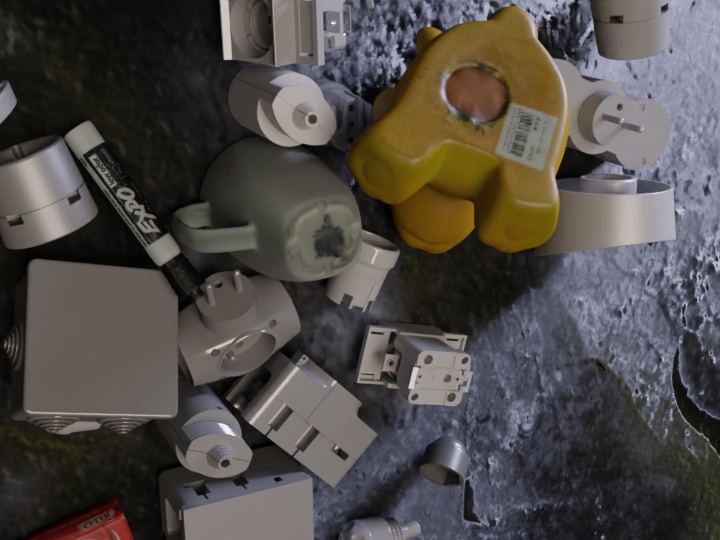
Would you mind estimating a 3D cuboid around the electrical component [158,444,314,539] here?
[{"bbox_3d":[-0.083,0.203,0.735,0.089,0.062,0.150,-10,111,-24],"label":"electrical component"}]

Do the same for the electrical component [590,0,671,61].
[{"bbox_3d":[0.189,-0.176,0.749,0.055,0.055,0.047,-23,120,-19],"label":"electrical component"}]

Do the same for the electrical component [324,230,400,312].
[{"bbox_3d":[0.000,0.000,0.721,0.040,0.040,0.046,15,106,-30],"label":"electrical component"}]

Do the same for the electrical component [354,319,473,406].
[{"bbox_3d":[0.042,0.065,0.751,0.081,0.064,0.042,6,102,-27],"label":"electrical component"}]

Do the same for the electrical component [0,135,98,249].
[{"bbox_3d":[-0.182,-0.045,0.603,0.055,0.055,0.047,-25,113,-18],"label":"electrical component"}]

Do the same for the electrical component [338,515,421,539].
[{"bbox_3d":[0.016,0.199,0.801,0.061,0.035,0.035,-8,111,-28],"label":"electrical component"}]

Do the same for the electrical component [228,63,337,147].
[{"bbox_3d":[-0.044,-0.097,0.639,0.043,0.081,0.043,-9,111,-25],"label":"electrical component"}]

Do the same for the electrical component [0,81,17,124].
[{"bbox_3d":[-0.219,-0.095,0.564,0.078,0.058,0.057,-42,118,-8],"label":"electrical component"}]

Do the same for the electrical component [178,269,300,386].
[{"bbox_3d":[-0.082,0.028,0.674,0.077,0.044,0.079,-27,149,-17],"label":"electrical component"}]

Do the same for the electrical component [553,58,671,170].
[{"bbox_3d":[0.166,-0.107,0.749,0.138,0.074,0.052,15,100,-31],"label":"electrical component"}]

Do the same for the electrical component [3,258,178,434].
[{"bbox_3d":[-0.157,0.045,0.630,0.100,0.048,0.099,6,73,-29],"label":"electrical component"}]

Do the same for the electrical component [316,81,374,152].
[{"bbox_3d":[-0.014,-0.095,0.675,0.040,0.046,0.040,-9,112,-23],"label":"electrical component"}]

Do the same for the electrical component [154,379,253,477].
[{"bbox_3d":[-0.099,0.104,0.681,0.043,0.081,0.043,-9,111,-24],"label":"electrical component"}]

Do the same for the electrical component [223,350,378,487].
[{"bbox_3d":[-0.037,0.094,0.726,0.055,0.050,0.089,-50,120,-6],"label":"electrical component"}]

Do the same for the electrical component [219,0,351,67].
[{"bbox_3d":[-0.043,-0.146,0.631,0.064,0.081,0.042,-21,118,-45],"label":"electrical component"}]

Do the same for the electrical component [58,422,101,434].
[{"bbox_3d":[-0.165,0.082,0.667,0.061,0.035,0.035,-4,109,-29],"label":"electrical component"}]

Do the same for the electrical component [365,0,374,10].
[{"bbox_3d":[0.004,-0.199,0.651,0.077,0.043,0.079,-27,118,-17],"label":"electrical component"}]

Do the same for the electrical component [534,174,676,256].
[{"bbox_3d":[0.175,-0.035,0.768,0.099,0.099,0.064,-6,104,-25],"label":"electrical component"}]
